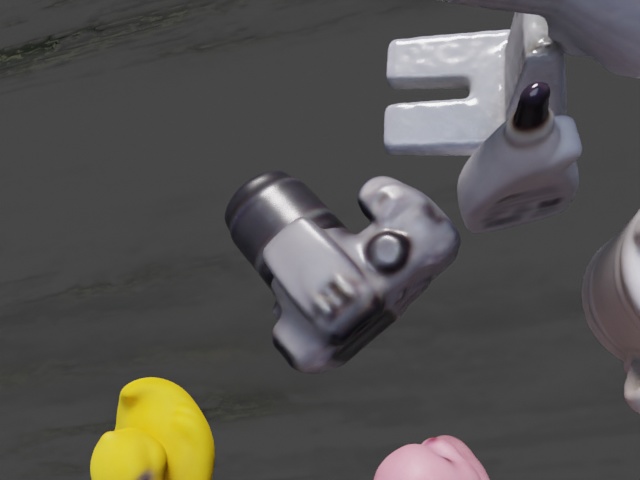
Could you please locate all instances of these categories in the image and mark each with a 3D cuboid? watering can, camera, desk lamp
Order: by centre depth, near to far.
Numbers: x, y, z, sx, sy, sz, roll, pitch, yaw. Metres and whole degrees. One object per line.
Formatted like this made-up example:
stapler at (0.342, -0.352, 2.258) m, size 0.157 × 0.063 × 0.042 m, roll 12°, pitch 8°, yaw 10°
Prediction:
watering can at (0.208, 0.009, 0.298) m, size 0.100 × 0.194 × 0.173 m, roll 5°, pitch 77°, yaw 15°
desk lamp at (0.128, -0.132, 0.344) m, size 0.203 × 0.214 × 0.118 m, roll 0°, pitch 76°, yaw 14°
camera at (0.004, 0.001, 0.399) m, size 0.143 × 0.101 × 0.136 m, roll -42°, pitch 70°, yaw 0°

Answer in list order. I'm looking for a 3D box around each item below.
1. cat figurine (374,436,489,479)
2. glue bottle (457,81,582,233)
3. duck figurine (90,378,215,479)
cat figurine at (0.083, 0.159, 0.330) m, size 0.127 × 0.118 × 0.067 m, roll 23°, pitch 82°, yaw 18°
glue bottle at (0.122, -0.048, 0.345) m, size 0.078 × 0.173 × 0.037 m, roll -13°, pitch 73°, yaw 10°
duck figurine at (-0.125, 0.148, 0.400) m, size 0.077 × 0.086 × 0.104 m, roll -22°, pitch 72°, yaw 7°
